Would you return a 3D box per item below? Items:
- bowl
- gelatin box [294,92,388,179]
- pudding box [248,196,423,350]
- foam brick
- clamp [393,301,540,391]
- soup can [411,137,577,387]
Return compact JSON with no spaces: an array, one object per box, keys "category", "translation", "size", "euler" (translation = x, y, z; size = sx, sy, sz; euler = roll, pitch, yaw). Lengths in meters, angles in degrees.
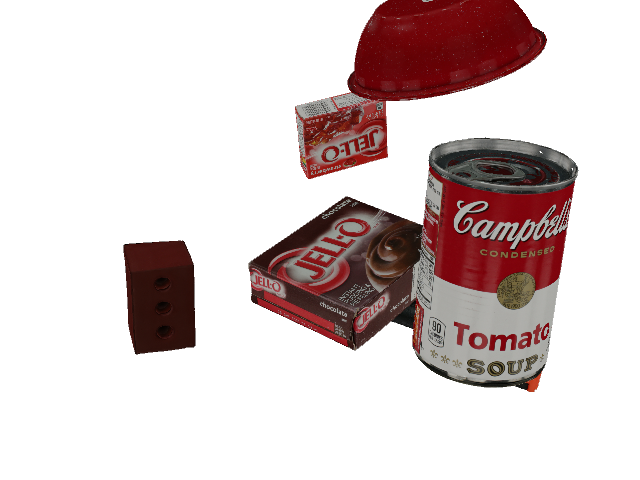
[{"category":"bowl","translation":[0.093,-0.166,0.845],"size":[0.162,0.055,0.162],"euler":[-14,24,6]},{"category":"gelatin box","translation":[0.022,-0.107,1.063],"size":[0.089,0.073,0.030],"euler":[-15,42,-12]},{"category":"pudding box","translation":[0.020,0.019,0.727],"size":[0.090,0.039,0.113],"euler":[23,38,31]},{"category":"foam brick","translation":[-0.133,0.046,0.886],"size":[0.053,0.078,0.051],"euler":[-6,25,-14]},{"category":"clamp","translation":[0.142,0.076,0.968],"size":[0.120,0.039,0.172],"euler":[-26,45,-36]},{"category":"soup can","translation":[0.081,0.010,0.508],"size":[0.068,0.102,0.068],"euler":[3,23,-1]}]
